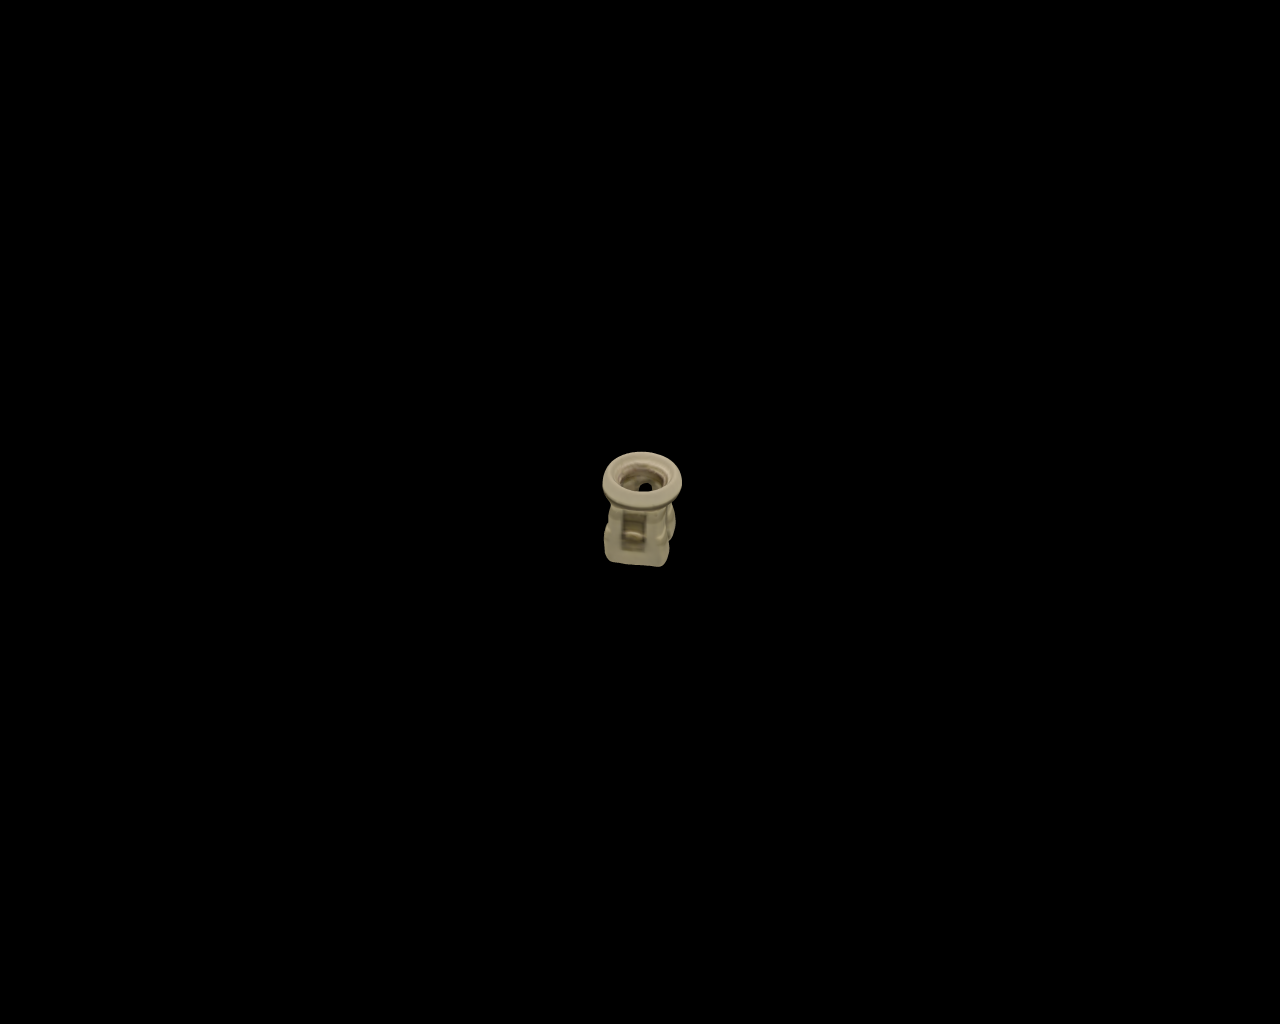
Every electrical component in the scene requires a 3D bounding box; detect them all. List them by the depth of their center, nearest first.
[{"bbox_3d":[0.001,-0.003,0.650,0.048,0.055,0.066,6,37,8],"label":"electrical component"}]
